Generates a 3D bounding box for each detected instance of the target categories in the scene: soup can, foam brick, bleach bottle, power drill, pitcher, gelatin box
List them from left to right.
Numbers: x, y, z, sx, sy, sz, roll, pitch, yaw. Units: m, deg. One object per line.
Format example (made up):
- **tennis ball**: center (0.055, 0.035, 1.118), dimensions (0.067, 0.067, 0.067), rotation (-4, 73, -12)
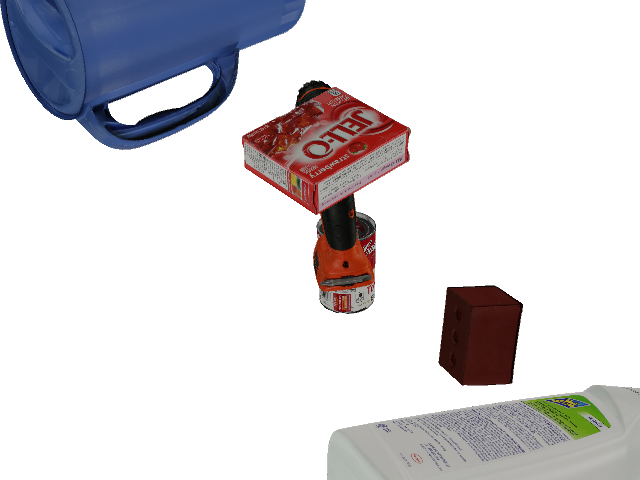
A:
- **pitcher**: center (-0.129, -0.188, 0.898), dimensions (0.242, 0.149, 0.145), rotation (-25, 44, -33)
- **gelatin box**: center (0.004, -0.062, 0.711), dimensions (0.089, 0.030, 0.073), rotation (-32, 49, -29)
- **power drill**: center (0.010, -0.057, 1.059), dimensions (0.057, 0.188, 0.184), rotation (-9, 21, -1)
- **soup can**: center (0.030, 0.026, 1.242), dimensions (0.068, 0.102, 0.068), rotation (-1, 31, 0)
- **foam brick**: center (0.142, 0.085, 0.956), dimensions (0.051, 0.078, 0.053), rotation (-2, 18, -20)
- **bleach bottle**: center (0.136, 0.135, 0.650), dimensions (0.250, 0.068, 0.103), rotation (-7, 22, -21)
